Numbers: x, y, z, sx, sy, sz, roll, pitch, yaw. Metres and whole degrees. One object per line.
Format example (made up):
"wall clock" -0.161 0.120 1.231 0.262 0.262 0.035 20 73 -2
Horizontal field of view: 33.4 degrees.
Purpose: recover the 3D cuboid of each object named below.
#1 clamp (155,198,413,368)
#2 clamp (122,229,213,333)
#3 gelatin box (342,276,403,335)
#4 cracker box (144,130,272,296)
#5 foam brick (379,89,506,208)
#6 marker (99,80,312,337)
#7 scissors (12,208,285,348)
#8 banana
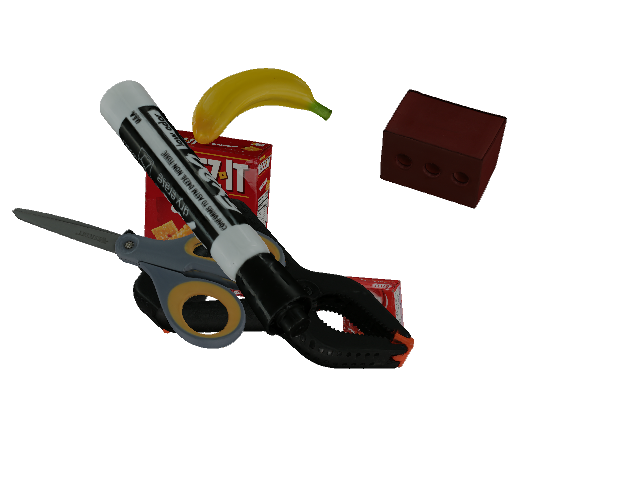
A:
"clamp" -0.025 0.058 0.896 0.210 0.036 0.164 29 43 6
"clamp" -0.151 0.034 1.153 0.120 0.039 0.171 -13 38 -7
"gelatin box" 0.064 0.090 1.326 0.073 0.089 0.030 5 29 22
"cracker box" -0.160 -0.036 1.493 0.164 0.214 0.072 9 23 11
"foam brick" 0.090 -0.068 0.788 0.078 0.051 0.053 18 -40 15
"marker" -0.041 -0.012 0.374 0.020 0.020 0.121 0 42 -51
"scissors" -0.124 0.023 0.715 0.202 0.096 0.016 3 -30 11
"banana" -0.066 -0.137 1.045 0.070 0.037 0.197 42 36 22
